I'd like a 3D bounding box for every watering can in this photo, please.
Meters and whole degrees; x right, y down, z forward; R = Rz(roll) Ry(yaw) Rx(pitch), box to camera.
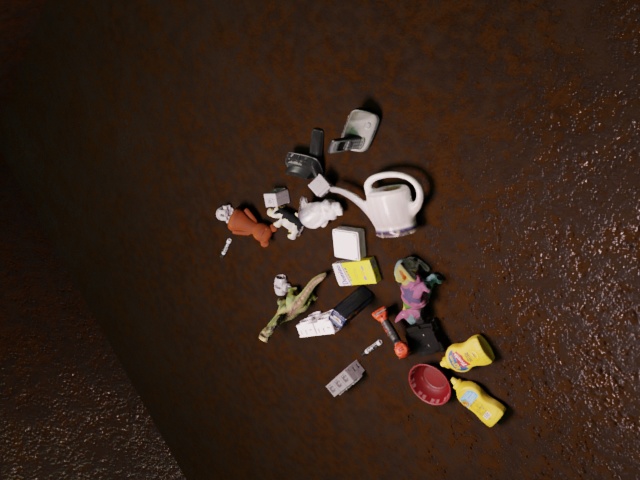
[{"bbox_3d":[0.198,-0.113,1.719,0.346,0.105,0.222,-6,105,39],"label":"watering can"}]

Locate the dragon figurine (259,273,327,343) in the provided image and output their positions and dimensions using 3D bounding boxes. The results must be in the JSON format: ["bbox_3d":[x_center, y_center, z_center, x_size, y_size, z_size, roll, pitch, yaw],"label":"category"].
[{"bbox_3d":[-0.126,0.287,2.025,0.122,0.248,0.402,39,132,-1],"label":"dragon figurine"}]

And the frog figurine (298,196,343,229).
[{"bbox_3d":[0.006,-0.095,1.878,0.160,0.125,0.134,15,150,23],"label":"frog figurine"}]
